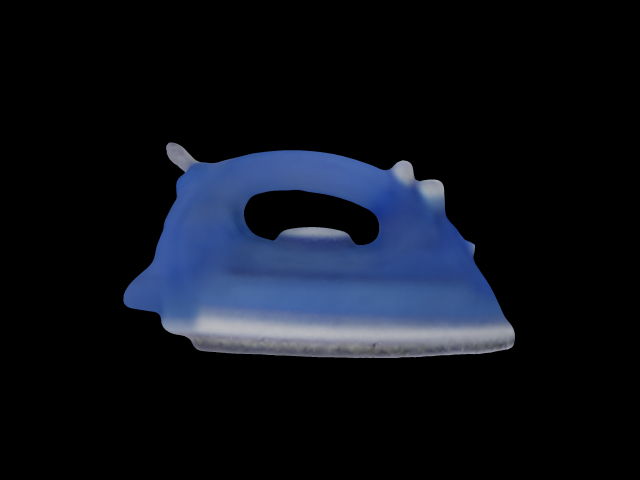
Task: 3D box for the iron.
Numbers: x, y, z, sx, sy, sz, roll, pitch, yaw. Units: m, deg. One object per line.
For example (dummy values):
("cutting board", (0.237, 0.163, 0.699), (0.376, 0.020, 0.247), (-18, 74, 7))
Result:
("iron", (0.004, 0.001, 0.400), (0.258, 0.141, 0.119), (0, 4, 7))
